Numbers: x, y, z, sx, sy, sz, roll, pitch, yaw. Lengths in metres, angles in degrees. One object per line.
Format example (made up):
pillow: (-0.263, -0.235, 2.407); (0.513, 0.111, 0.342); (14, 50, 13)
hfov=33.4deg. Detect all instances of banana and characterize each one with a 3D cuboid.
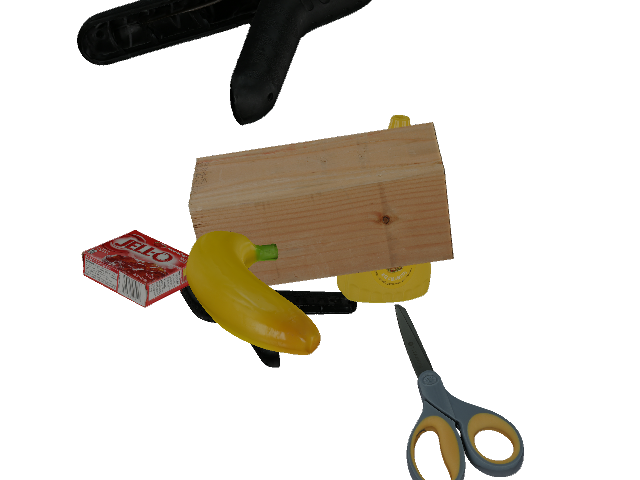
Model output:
banana: (-0.049, 0.025, 0.671); (0.069, 0.037, 0.198); (-3, 17, -9)

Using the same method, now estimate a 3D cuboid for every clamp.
clamp: (-0.085, 0.080, 1.225); (0.210, 0.036, 0.164); (14, 27, 24)
clamp: (-0.020, -0.114, 0.520); (0.171, 0.039, 0.120); (-36, 53, -23)

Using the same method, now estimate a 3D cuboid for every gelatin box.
gelatin box: (-0.178, 0.025, 1.048); (0.089, 0.030, 0.073); (24, 31, 29)

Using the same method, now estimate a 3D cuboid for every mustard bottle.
mustard bottle: (0.072, -0.033, 1.085); (0.096, 0.192, 0.058); (-2, 22, -16)

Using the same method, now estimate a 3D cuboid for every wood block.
wood block: (0.002, -0.027, 0.903); (0.206, 0.091, 0.090); (-8, 32, 4)

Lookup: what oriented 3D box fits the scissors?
scissors: (0.106, 0.119, 0.841); (0.096, 0.016, 0.201); (-2, 40, 6)
